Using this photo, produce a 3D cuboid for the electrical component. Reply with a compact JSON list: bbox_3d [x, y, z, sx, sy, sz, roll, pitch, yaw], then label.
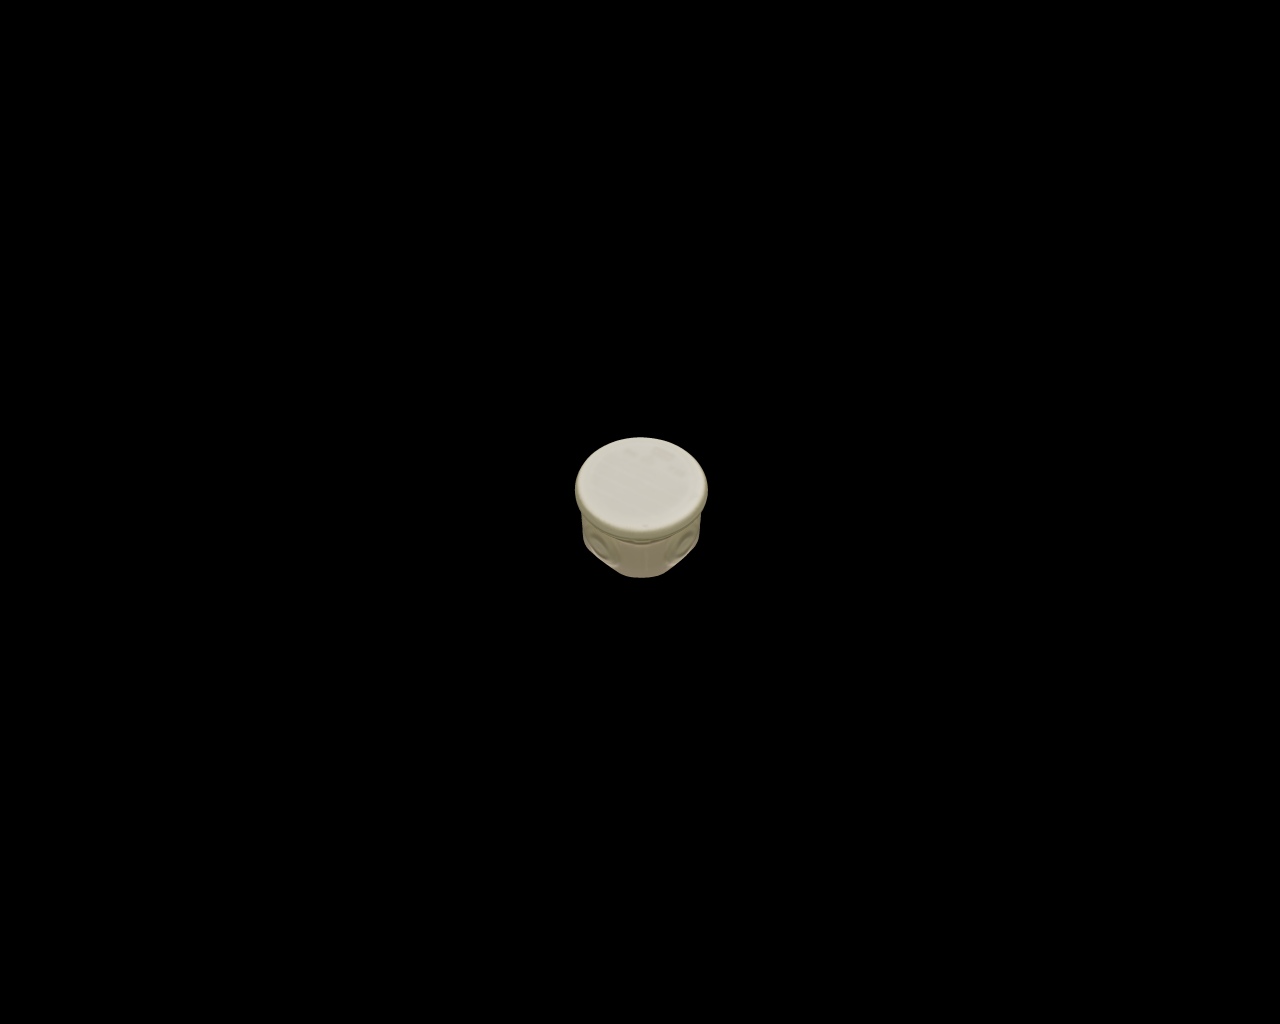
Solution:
[{"bbox_3d":[0.001,-0.003,0.650,0.080,0.080,0.050,0,-40,0],"label":"electrical component"}]
